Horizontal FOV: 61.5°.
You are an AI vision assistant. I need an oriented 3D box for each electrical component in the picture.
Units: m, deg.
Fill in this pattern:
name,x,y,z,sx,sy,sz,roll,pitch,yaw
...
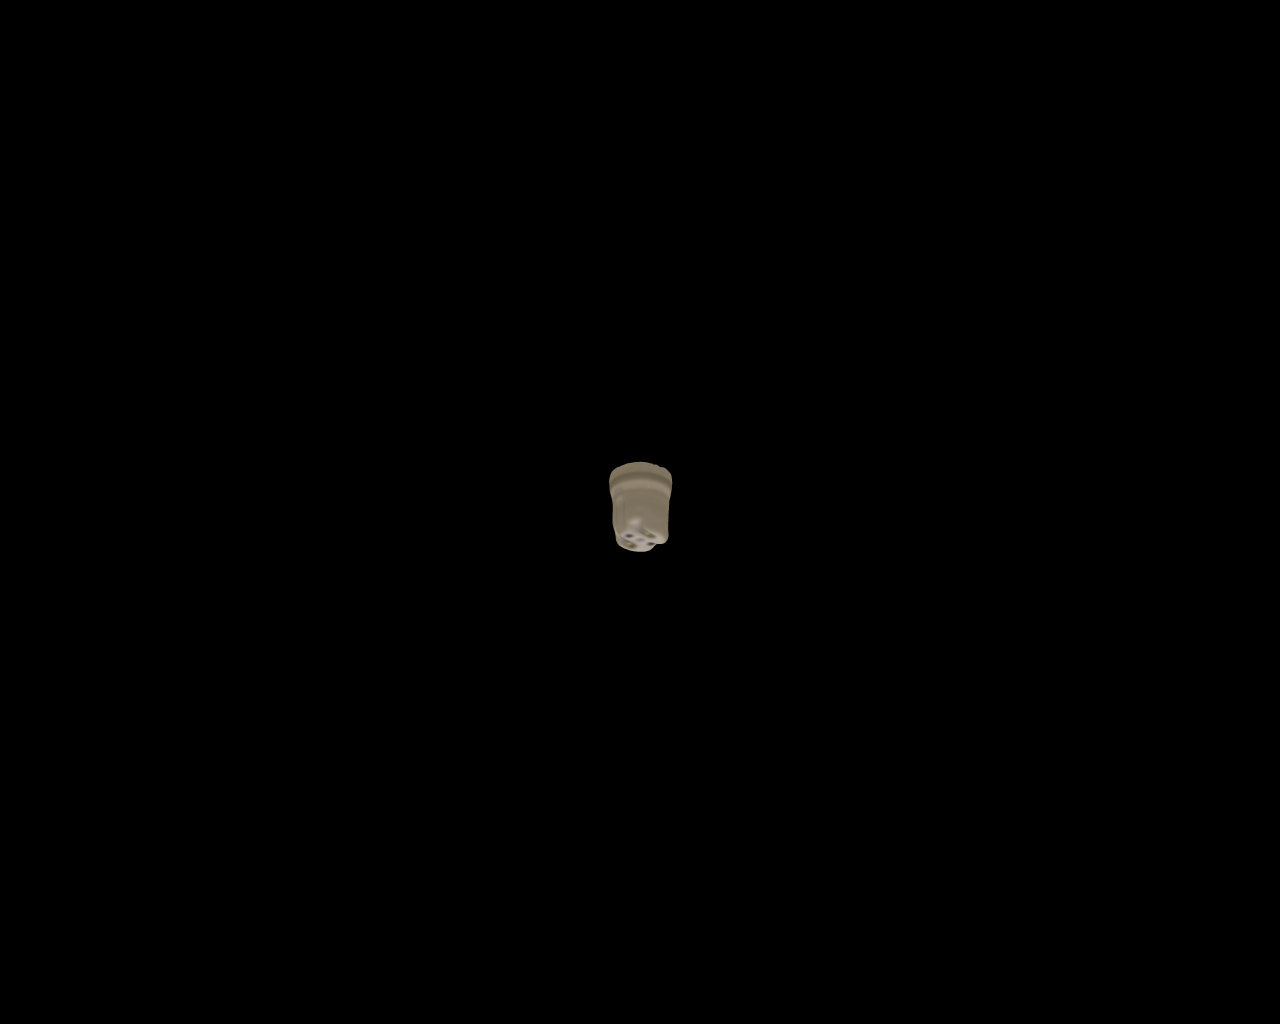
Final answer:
name,x,y,z,sx,sy,sz,roll,pitch,yaw
electrical component,0.001,-0.003,0.650,0.040,0.046,0.040,0,-26,0
